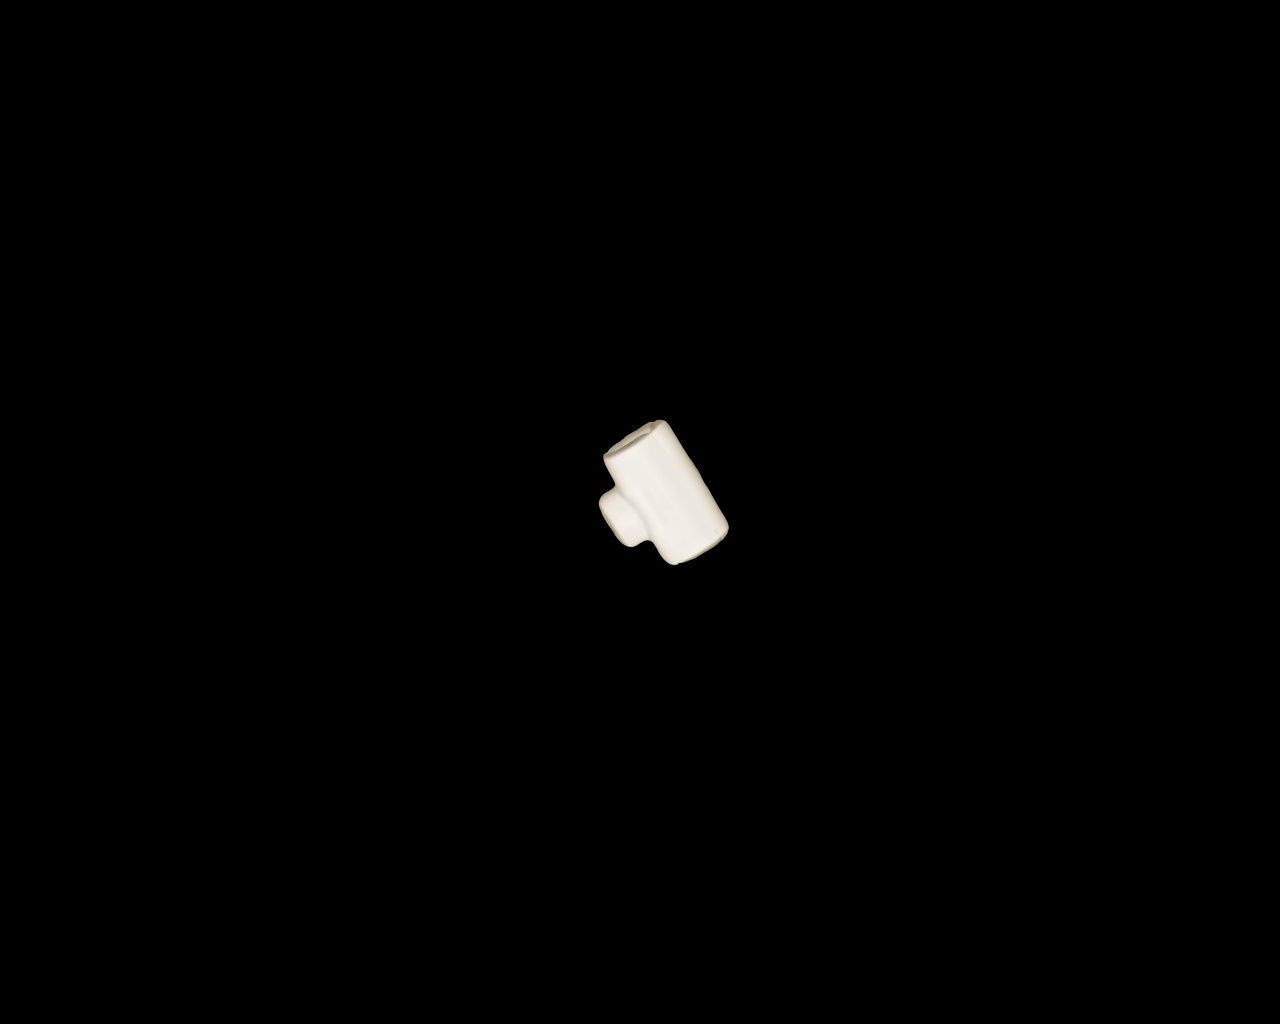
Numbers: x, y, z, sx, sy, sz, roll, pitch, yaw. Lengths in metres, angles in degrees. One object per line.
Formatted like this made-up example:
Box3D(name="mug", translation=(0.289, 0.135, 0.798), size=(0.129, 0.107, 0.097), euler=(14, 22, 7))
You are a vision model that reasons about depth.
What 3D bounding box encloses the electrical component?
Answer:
Box3D(name="electrical component", translation=(0.001, -0.003, 0.650), size=(0.079, 0.077, 0.043), euler=(-31, 11, 7))
